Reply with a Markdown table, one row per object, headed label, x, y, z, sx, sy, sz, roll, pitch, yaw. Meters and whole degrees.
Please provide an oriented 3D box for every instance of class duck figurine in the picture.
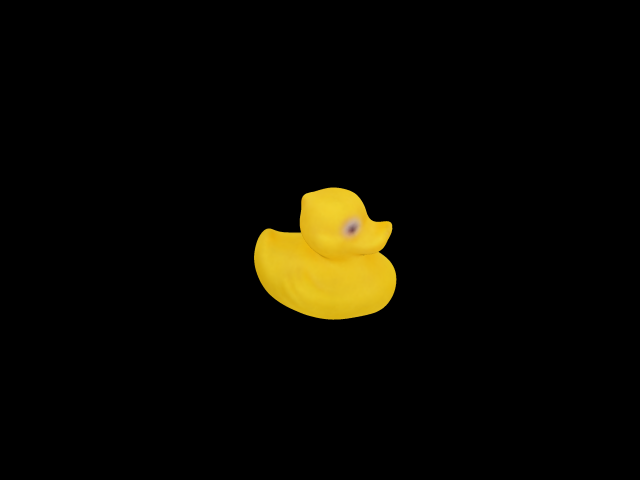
| label | x | y | z | sx | sy | sz | roll | pitch | yaw |
| --- | --- | --- | --- | --- | --- | --- | --- | --- | --- |
| duck figurine | 0.004 | 0.001 | 0.400 | 0.104 | 0.086 | 0.077 | 10 | 43 | 11 |
